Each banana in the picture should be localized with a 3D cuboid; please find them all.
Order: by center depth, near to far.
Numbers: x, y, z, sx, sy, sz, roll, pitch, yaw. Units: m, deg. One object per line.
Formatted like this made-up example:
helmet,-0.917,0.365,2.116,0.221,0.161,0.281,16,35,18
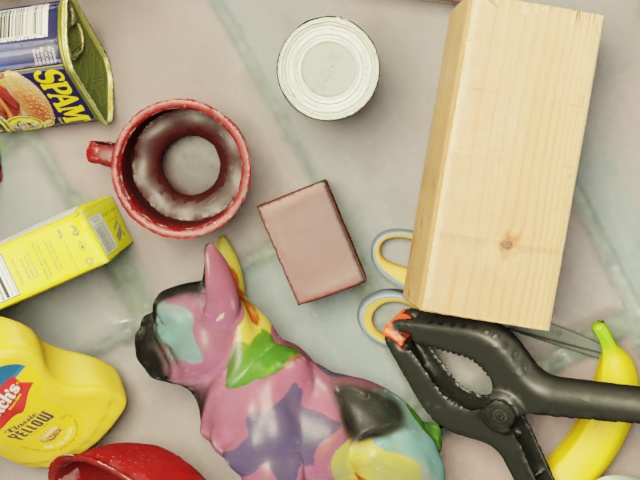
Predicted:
banana,0.182,0.154,0.789,0.069,0.037,0.198,28,100,-2

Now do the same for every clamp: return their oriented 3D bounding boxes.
clamp,0.140,0.109,0.735,0.210,0.036,0.165,41,126,11

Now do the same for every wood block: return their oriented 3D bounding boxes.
wood block,0.121,-0.052,0.725,0.091,0.090,0.206,9,93,-3

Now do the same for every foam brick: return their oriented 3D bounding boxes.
foam brick,-0.005,0.001,0.761,0.051,0.053,0.078,-23,93,3

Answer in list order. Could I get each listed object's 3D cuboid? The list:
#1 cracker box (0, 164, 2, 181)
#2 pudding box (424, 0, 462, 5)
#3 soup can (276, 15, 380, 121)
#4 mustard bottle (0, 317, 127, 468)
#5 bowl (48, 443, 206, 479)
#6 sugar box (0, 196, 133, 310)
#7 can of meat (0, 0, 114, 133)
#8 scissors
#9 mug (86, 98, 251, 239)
cracker box,-0.280,-0.133,0.692,0.072,0.164,0.214,-5,98,4
pudding box,0.058,-0.215,0.737,0.113,0.039,0.090,9,98,-1
soup can,0.005,-0.115,0.721,0.068,0.102,0.068,0,98,0
mustard bottle,-0.223,0.096,0.718,0.096,0.191,0.058,-34,54,11
bowl,-0.118,0.199,0.768,0.162,0.055,0.162,24,137,25
sugar box,-0.226,0.026,0.750,0.176,0.093,0.048,-26,97,5
can of meat,-0.195,-0.116,0.726,0.084,0.102,0.057,-7,67,4
scissors,0.115,0.068,0.789,0.201,0.016,0.096,35,99,-4
mug,-0.103,-0.053,0.742,0.117,0.081,0.093,6,98,0
